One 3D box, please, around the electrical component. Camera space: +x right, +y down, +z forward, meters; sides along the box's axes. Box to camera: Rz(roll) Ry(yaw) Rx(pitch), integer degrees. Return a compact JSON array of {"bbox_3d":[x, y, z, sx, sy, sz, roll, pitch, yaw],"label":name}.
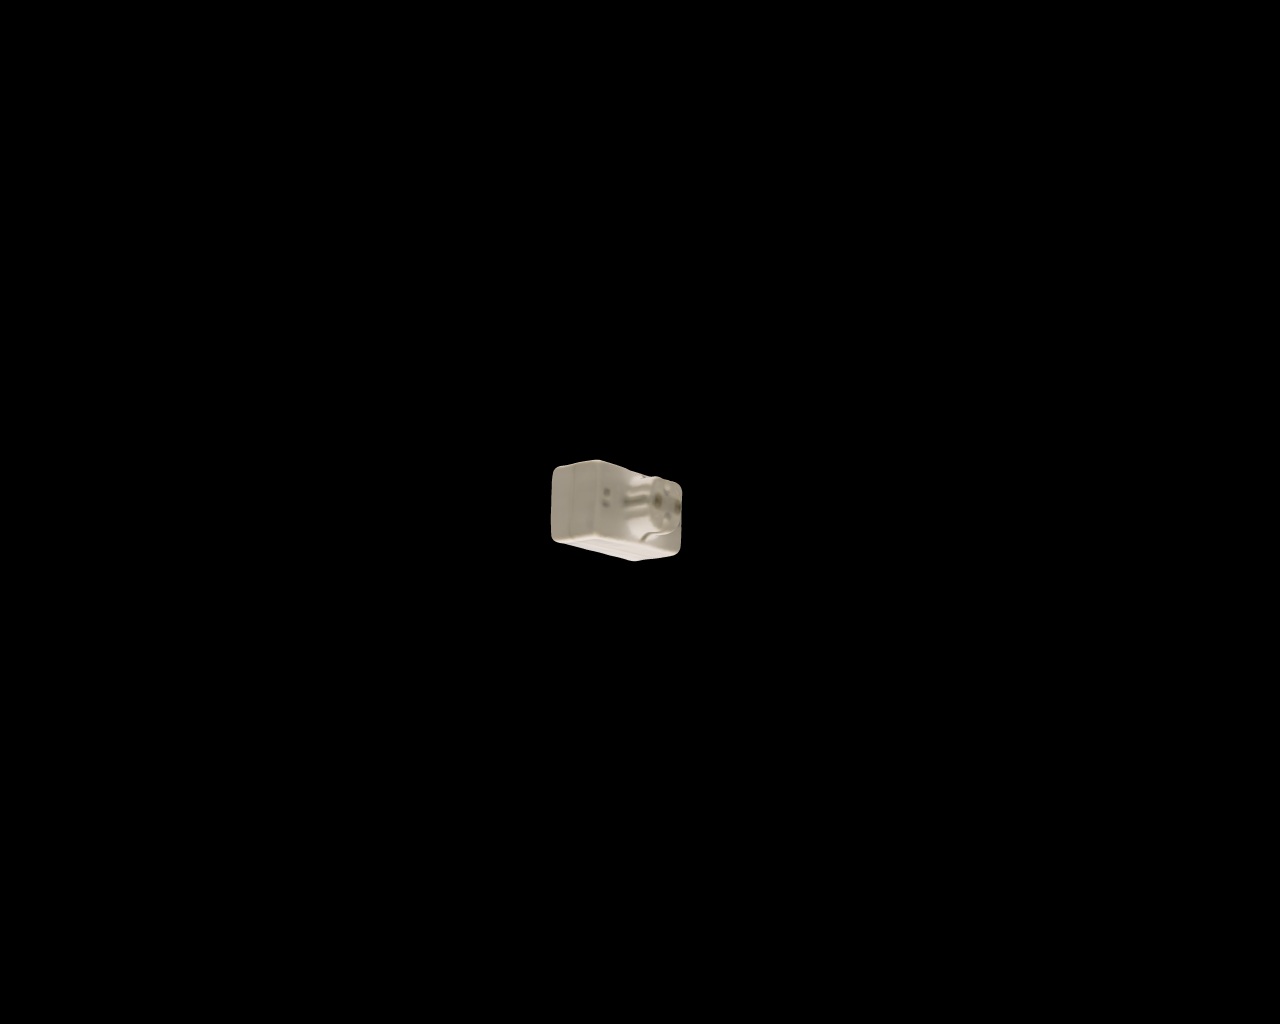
[{"bbox_3d":[0.001,-0.003,0.650,0.075,0.047,0.083,-11,-17,38],"label":"electrical component"}]
